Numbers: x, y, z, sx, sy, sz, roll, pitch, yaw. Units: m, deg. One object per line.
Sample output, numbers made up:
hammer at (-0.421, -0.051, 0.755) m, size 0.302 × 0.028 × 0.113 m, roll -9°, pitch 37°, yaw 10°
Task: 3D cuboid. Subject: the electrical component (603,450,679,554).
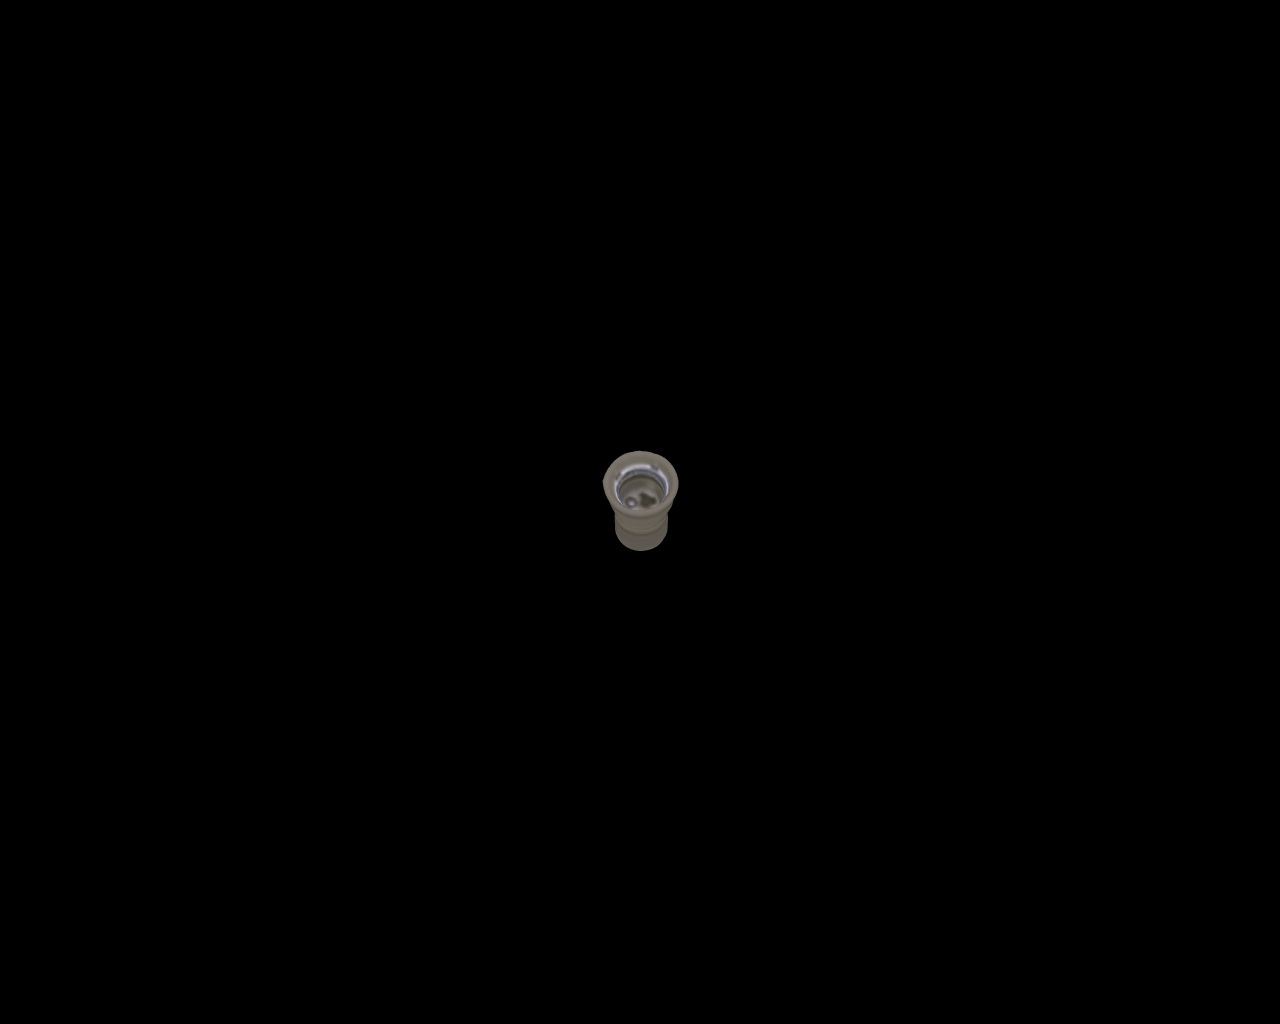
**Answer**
electrical component at (0.001, -0.003, 0.650) m, size 0.044 × 0.044 × 0.065 m, roll 0°, pitch -28°, yaw 0°
